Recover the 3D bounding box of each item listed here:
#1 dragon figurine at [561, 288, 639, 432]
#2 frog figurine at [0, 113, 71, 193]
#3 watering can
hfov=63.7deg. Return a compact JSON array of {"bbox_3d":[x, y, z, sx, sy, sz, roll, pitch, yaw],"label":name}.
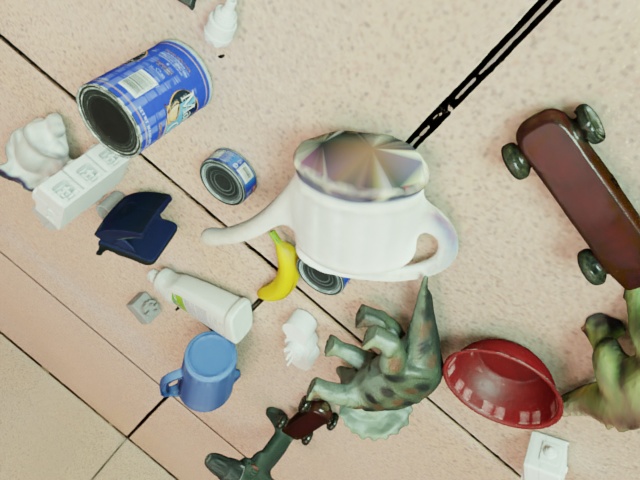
[{"bbox_3d":[0.329,0.178,0.506,0.122,0.248,0.400,23,137,11],"label":"dragon figurine"},{"bbox_3d":[-0.525,-0.176,0.981,0.138,0.123,0.158,37,106,15],"label":"frog figurine"},{"bbox_3d":[0.002,-0.032,0.642,0.348,0.106,0.219,9,137,7],"label":"watering can"}]
